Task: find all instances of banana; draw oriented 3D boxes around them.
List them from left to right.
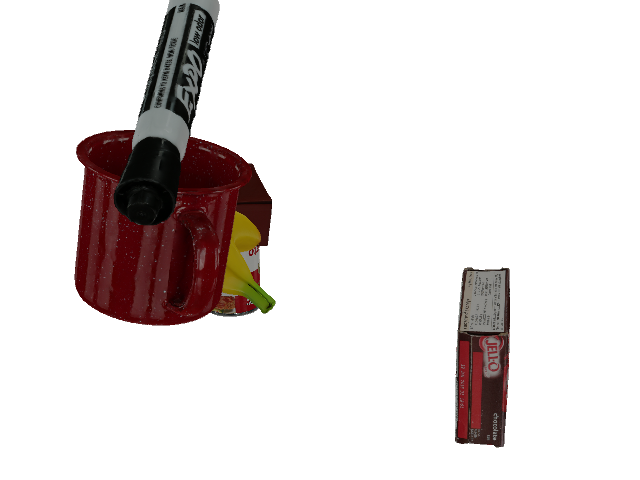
[{"bbox_3d":[-0.073,0.007,0.815,0.037,0.069,0.198,-42,15,7],"label":"banana"}]

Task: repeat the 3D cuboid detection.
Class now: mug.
[{"bbox_3d":[-0.083,-0.002,0.569,0.093,0.081,0.117,-4,26,-33],"label":"mug"}]

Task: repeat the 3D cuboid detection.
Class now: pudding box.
[{"bbox_3d":[0.118,0.081,0.773,0.039,0.090,0.113,2,23,7],"label":"pudding box"}]

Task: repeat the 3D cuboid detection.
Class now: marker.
[{"bbox_3d":[-0.050,-0.048,0.359,0.020,0.020,0.121,0,43,3],"label":"marker"}]

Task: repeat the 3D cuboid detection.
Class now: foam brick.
[{"bbox_3d":[-0.084,-0.035,1.051,0.053,0.051,0.078,-4,33,-18],"label":"foam brick"}]

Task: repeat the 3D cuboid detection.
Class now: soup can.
[{"bbox_3d":[-0.106,0.030,1.268,0.068,0.102,0.068,0,21,0],"label":"soup can"}]
